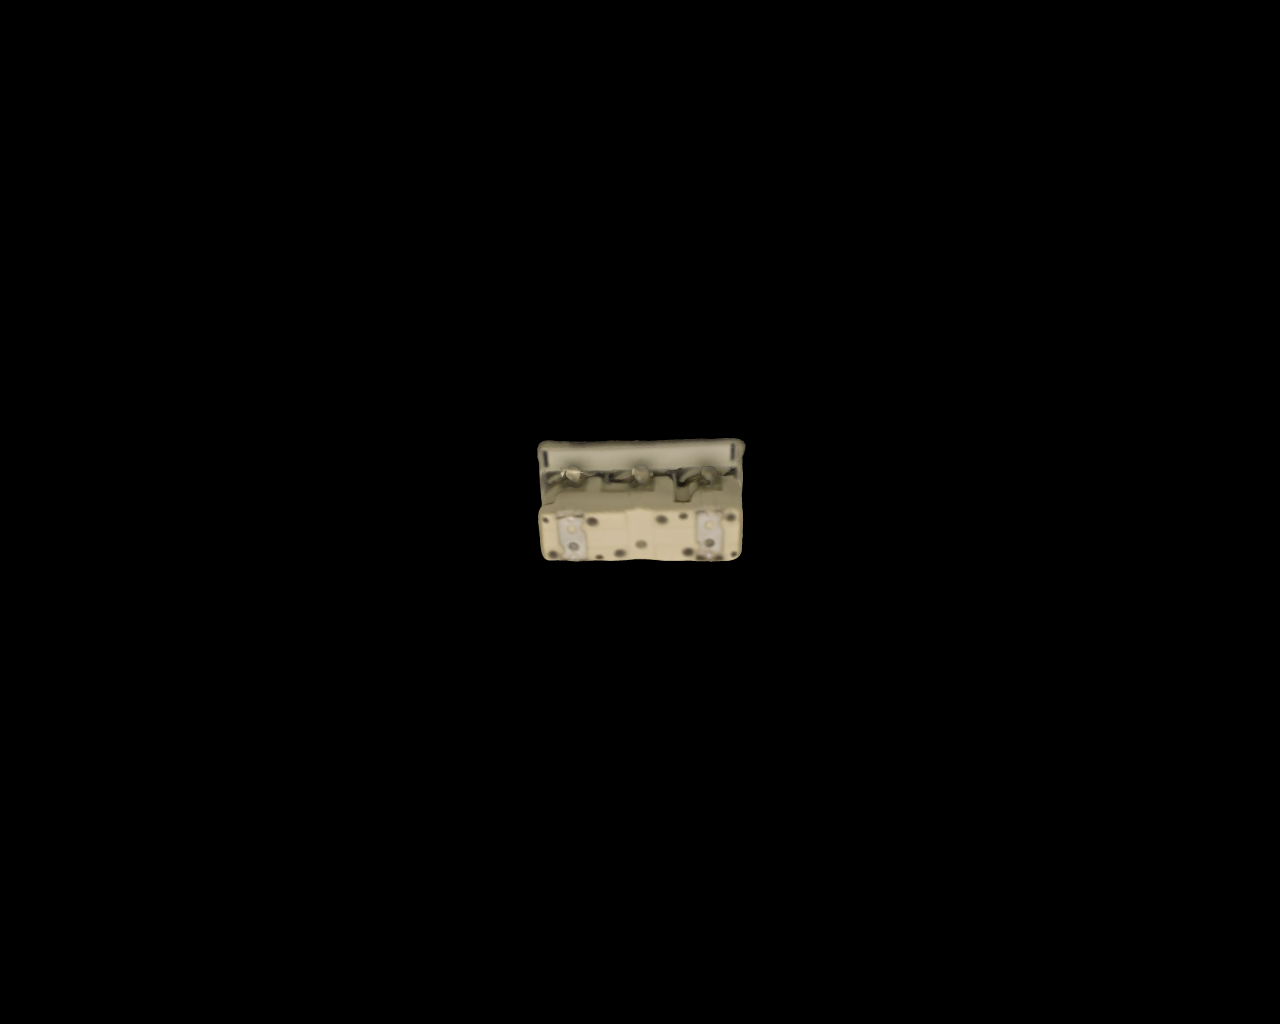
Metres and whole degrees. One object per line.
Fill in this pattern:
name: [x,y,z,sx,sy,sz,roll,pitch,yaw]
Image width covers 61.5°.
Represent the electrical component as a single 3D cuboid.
electrical component: [0.001,-0.003,0.650,0.121,0.078,0.063,0,37,0]
